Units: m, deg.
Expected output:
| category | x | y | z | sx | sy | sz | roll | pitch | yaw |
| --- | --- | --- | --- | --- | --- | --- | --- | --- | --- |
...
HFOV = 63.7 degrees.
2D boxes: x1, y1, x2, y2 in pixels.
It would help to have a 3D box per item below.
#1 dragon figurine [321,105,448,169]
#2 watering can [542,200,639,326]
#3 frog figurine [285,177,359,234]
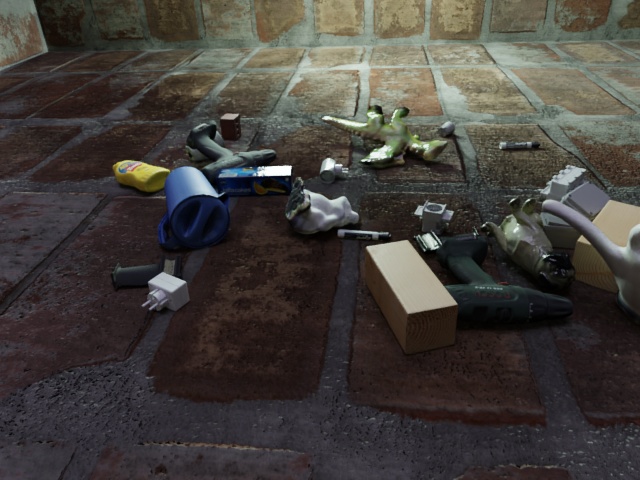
| category | x | y | z | sx | sy | sz | roll | pitch | yaw |
| --- | --- | --- | --- | --- | --- | --- | --- | --- | --- |
| dragon figurine | 0.181 | -0.304 | 1.574 | 0.248 | 0.410 | 0.119 | -69 | -21 | -48 |
| watering can | 0.545 | 0.046 | 0.860 | 0.350 | 0.105 | 0.219 | 24 | 148 | 36 |
| frog figurine | 0.004 | -0.061 | 1.210 | 0.158 | 0.122 | 0.139 | 24 | -173 | -29 |
